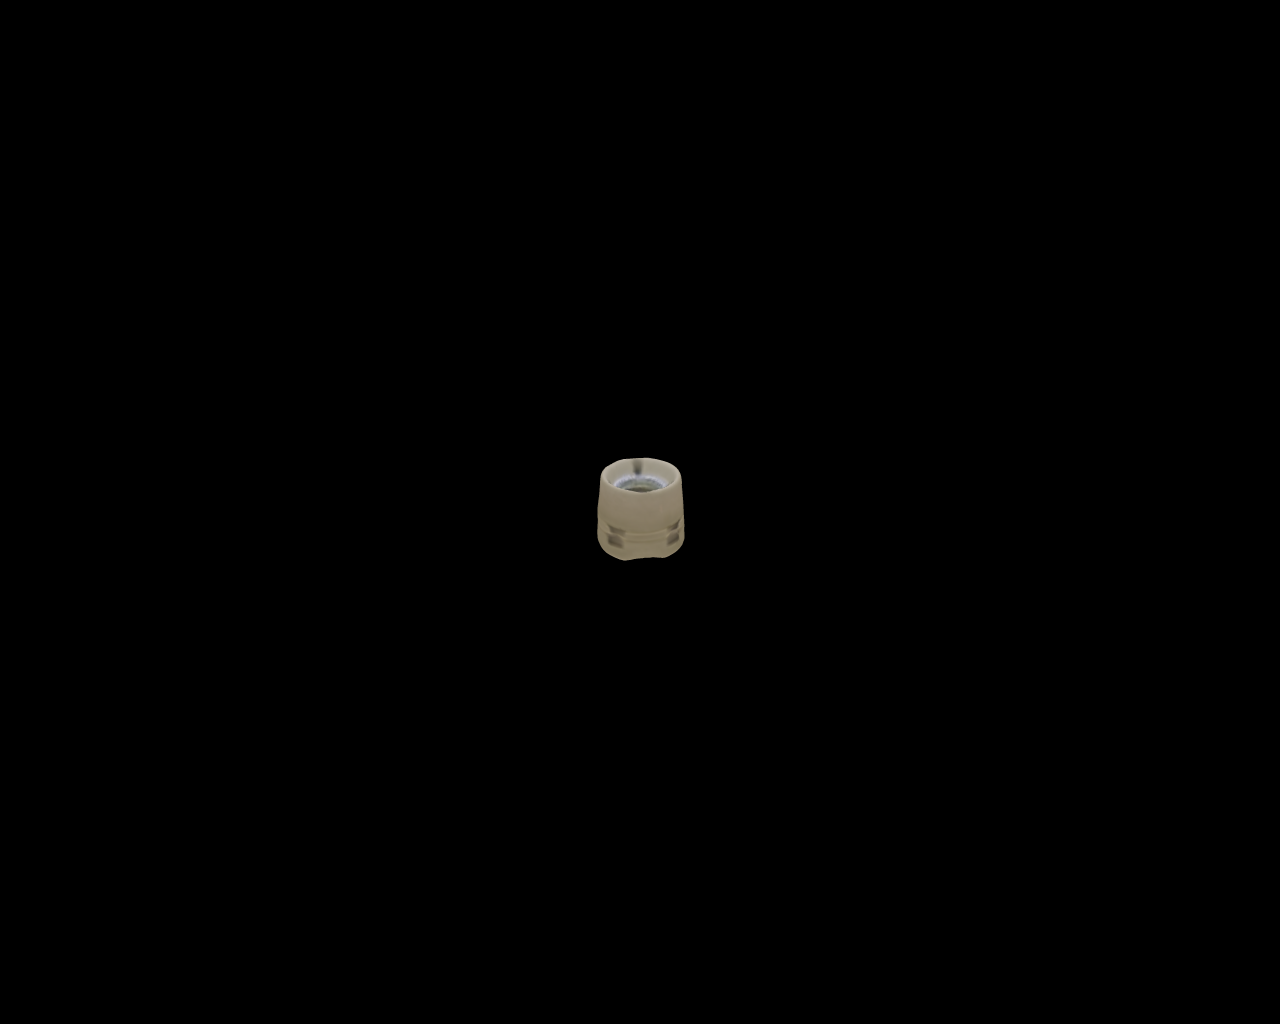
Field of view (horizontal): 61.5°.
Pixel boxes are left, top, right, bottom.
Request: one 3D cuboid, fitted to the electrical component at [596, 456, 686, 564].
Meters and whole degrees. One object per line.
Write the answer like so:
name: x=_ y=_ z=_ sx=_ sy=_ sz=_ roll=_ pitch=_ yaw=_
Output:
electrical component: x=0.001 y=-0.003 z=0.650 sx=0.055 sy=0.047 sz=0.055 roll=0 pitch=30 yaw=0
